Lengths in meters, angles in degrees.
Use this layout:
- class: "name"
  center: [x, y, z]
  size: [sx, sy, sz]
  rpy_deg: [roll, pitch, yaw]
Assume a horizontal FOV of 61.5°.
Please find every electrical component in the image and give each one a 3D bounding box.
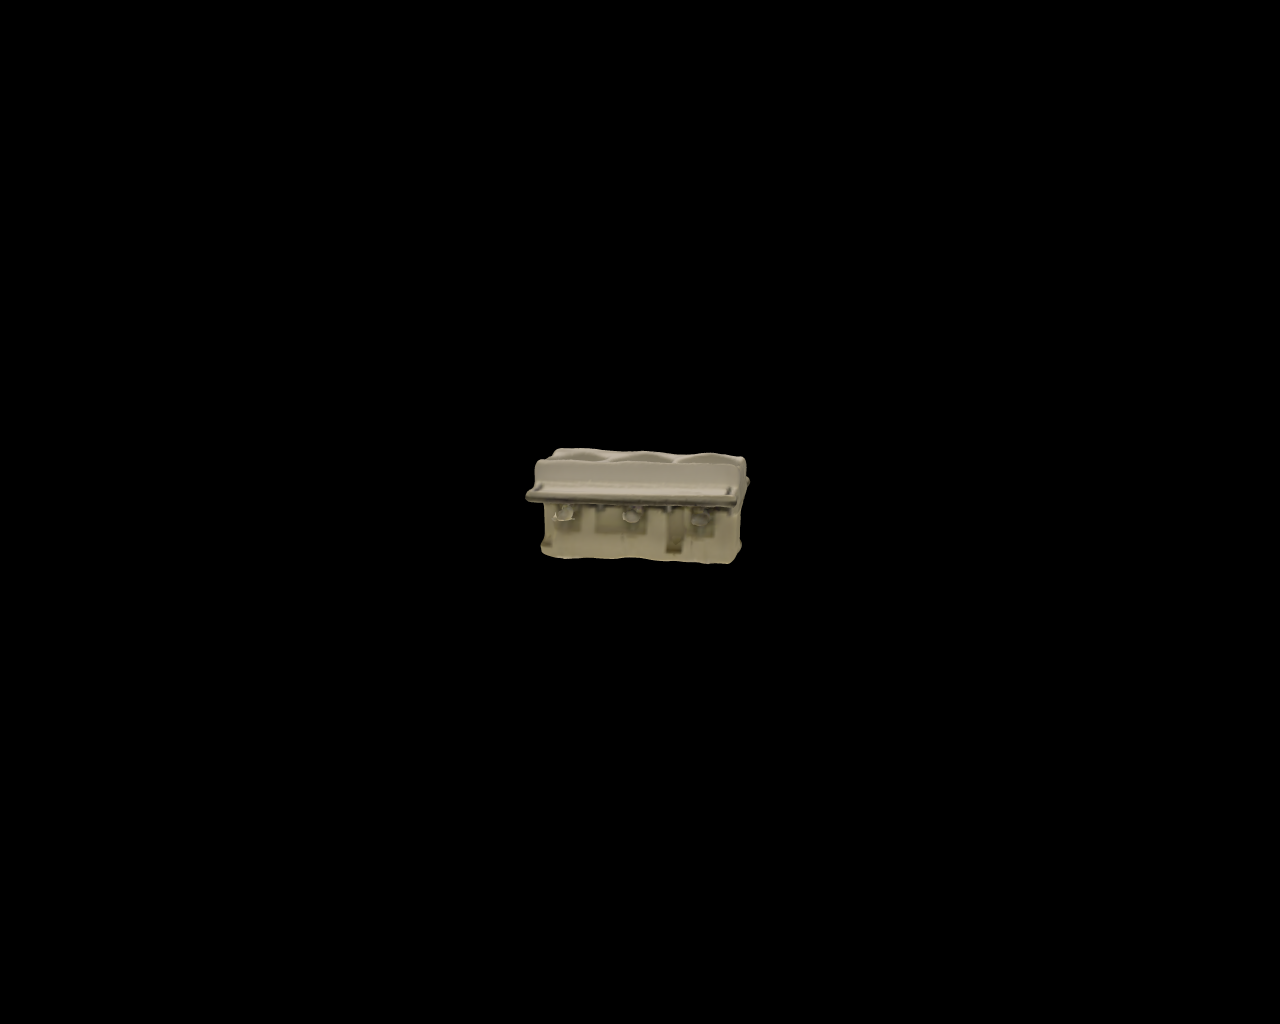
- class: "electrical component"
  center: [0.001, -0.003, 0.650]
  size: [0.121, 0.063, 0.079]
  rpy_deg: [2, 12, 12]
